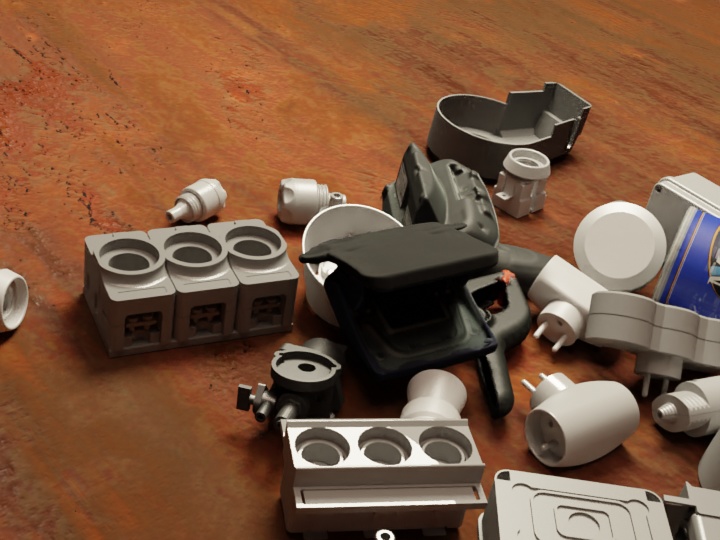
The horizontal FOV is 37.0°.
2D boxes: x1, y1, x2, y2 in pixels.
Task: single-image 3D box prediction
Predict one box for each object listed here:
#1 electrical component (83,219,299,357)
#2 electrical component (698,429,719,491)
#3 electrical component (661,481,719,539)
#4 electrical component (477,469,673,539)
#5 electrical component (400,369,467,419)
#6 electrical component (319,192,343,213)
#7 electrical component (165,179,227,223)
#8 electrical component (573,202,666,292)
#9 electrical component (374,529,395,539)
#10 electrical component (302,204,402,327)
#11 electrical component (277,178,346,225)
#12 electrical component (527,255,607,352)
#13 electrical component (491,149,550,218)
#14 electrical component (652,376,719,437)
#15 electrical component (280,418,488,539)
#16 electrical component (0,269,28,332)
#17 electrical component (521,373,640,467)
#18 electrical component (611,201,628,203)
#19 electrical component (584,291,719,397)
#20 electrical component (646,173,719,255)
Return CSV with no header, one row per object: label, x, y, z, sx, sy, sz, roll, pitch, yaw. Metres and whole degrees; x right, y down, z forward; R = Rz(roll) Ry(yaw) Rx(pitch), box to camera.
electrical component,-0.135,0.008,0.853,0.150,0.061,0.089,-7,37,-25
electrical component,0.308,0.140,0.778,0.108,0.060,0.108,8,33,-5
electrical component,0.237,0.181,0.714,0.081,0.042,0.063,9,36,-1
electrical component,0.133,0.178,0.674,0.113,0.057,0.078,9,33,-3
electrical component,0.052,0.105,0.774,0.045,0.045,0.055,13,33,4
electrical component,-0.025,-0.040,0.957,0.035,0.061,0.035,8,33,-5
electrical component,-0.151,-0.059,0.976,0.035,0.035,0.061,28,39,25
electrical component,0.235,-0.017,0.972,0.080,0.080,0.051,22,-5,16
electrical component,0.010,0.178,0.634,0.035,0.061,0.035,7,33,-5
electrical component,0.000,0.000,0.895,0.099,0.064,0.099,3,43,-3
electrical component,-0.045,-0.063,1.004,0.062,0.043,0.043,2,34,-14
electrical component,0.176,0.037,0.909,0.077,0.043,0.079,36,58,14
electrical component,0.166,-0.090,1.092,0.066,0.055,0.048,-21,44,-39
electrical component,0.264,0.106,0.833,0.081,0.043,0.043,-6,36,-24
electrical component,0.011,0.135,0.699,0.121,0.063,0.078,2,34,-14
electrical component,-0.284,0.021,0.806,0.055,0.048,0.066,8,32,9
electrical component,0.154,0.104,0.806,0.077,0.043,0.079,-14,40,-33
electrical component,0.255,-0.035,1.037,0.055,0.055,0.047,-3,32,-20
electrical component,0.243,0.068,0.868,0.138,0.073,0.052,15,-10,-22
electrical component,0.332,-0.036,1.038,0.057,0.078,0.113,-14,40,-38
